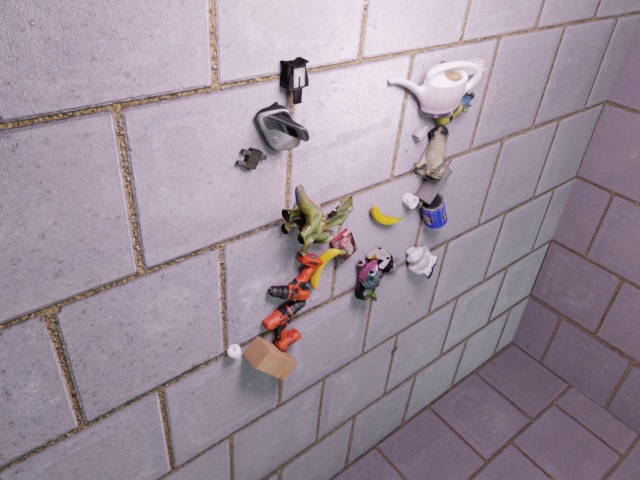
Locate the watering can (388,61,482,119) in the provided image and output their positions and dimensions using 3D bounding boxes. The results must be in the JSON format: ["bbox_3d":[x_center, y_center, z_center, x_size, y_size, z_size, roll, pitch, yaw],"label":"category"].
[{"bbox_3d":[0.392,-0.523,1.797,0.348,0.106,0.219,-12,149,-7],"label":"watering can"}]

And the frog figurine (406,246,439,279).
[{"bbox_3d":[0.449,0.087,2.361,0.158,0.125,0.135,28,110,-15],"label":"frog figurine"}]

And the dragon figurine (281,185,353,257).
[{"bbox_3d":[0.005,-0.085,1.689,0.245,0.124,0.401,-29,156,-25],"label":"dragon figurine"}]
